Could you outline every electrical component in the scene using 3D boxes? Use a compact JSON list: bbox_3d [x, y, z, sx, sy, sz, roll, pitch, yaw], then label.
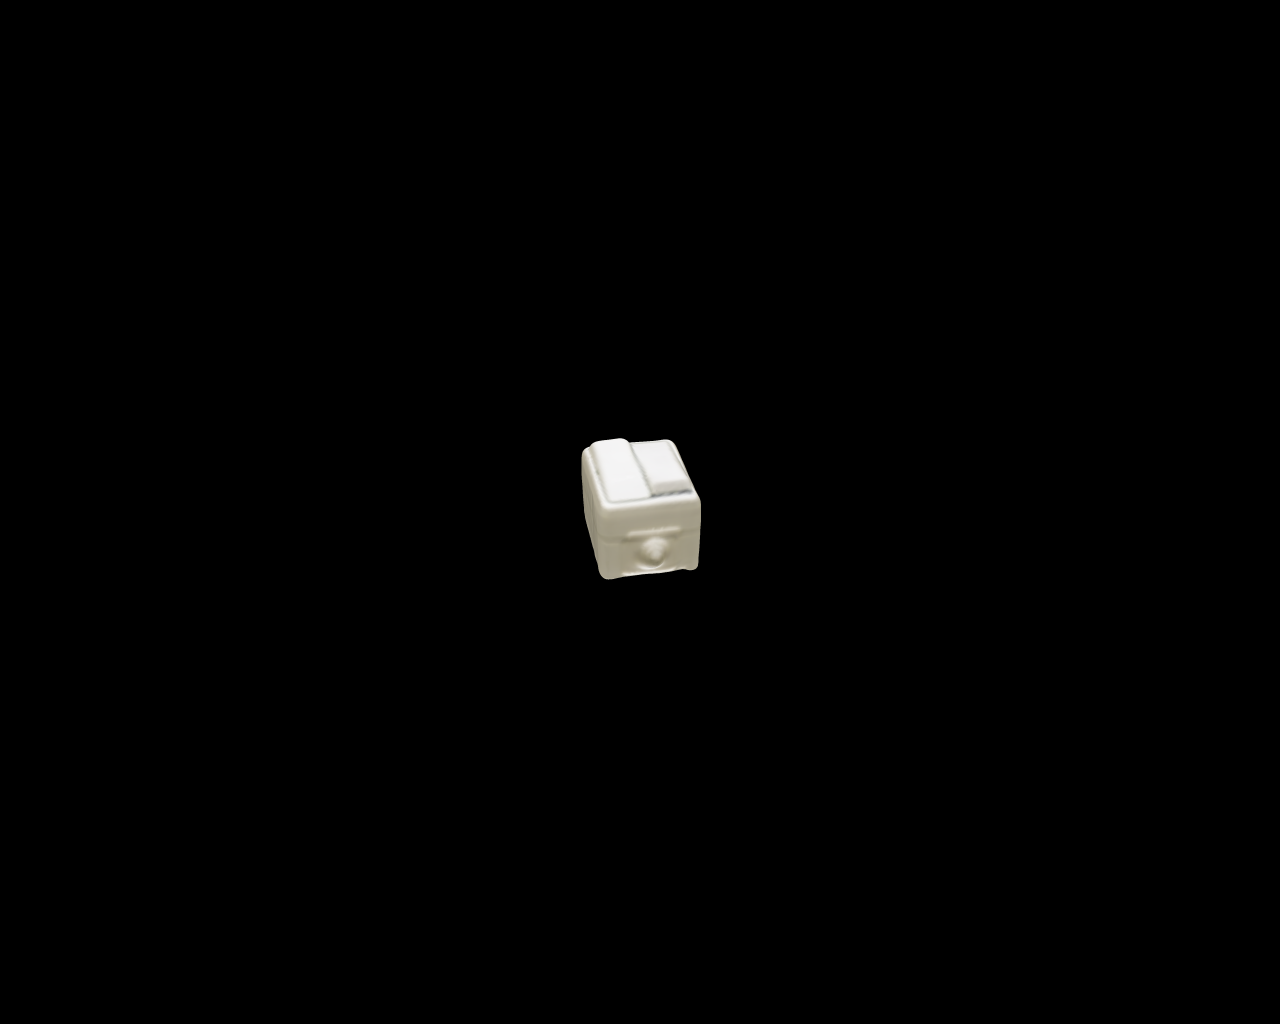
[{"bbox_3d":[0.001,-0.003,0.650,0.062,0.061,0.096,-6,33,-9],"label":"electrical component"}]
